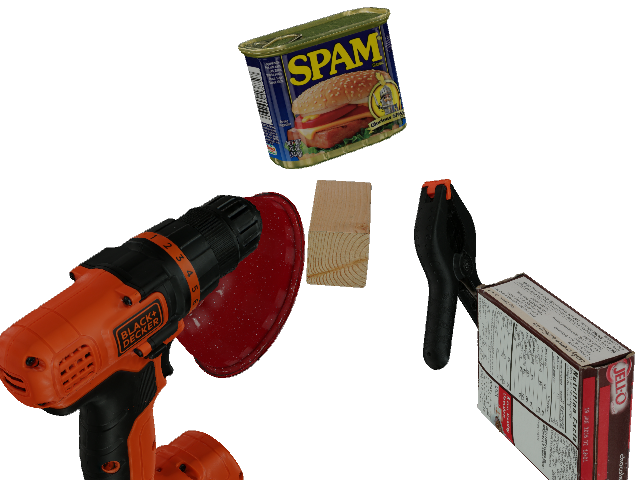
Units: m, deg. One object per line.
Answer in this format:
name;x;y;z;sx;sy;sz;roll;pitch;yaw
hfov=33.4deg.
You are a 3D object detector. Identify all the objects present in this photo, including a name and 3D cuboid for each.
pudding box;0.131;0.082;0.610;0.039;0.090;0.114;-13;25;-20
clamp;0.116;0.033;0.984;0.039;0.171;0.120;-11;12;35
wood block;0.031;-0.014;1.649;0.091;0.090;0.206;4;25;2
can of meat;0.004;-0.104;0.723;0.102;0.084;0.058;-21;21;-20
power drill;-0.093;0.082;0.620;0.057;0.188;0.184;19;40;35
bowl;-0.083;0.028;0.871;0.055;0.162;0.162;22;-13;-34
